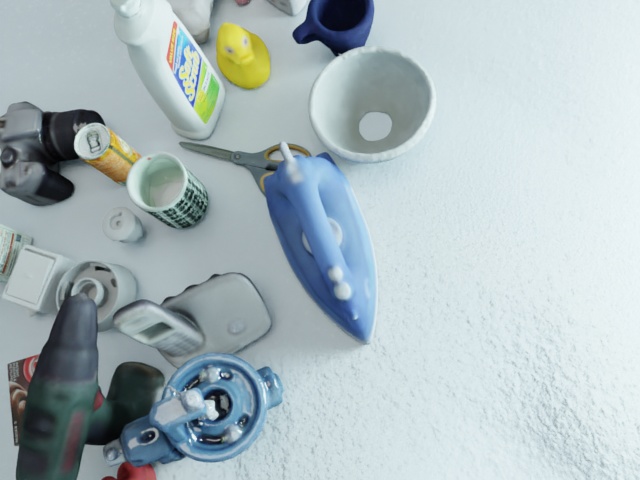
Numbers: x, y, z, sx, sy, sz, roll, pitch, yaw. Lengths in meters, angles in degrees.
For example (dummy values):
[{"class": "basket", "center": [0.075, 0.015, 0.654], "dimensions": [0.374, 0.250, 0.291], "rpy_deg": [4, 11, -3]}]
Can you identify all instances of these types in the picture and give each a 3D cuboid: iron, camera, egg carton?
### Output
[{"class": "iron", "center": [0.006, 0.003, 0.706], "dimensions": [0.118, 0.141, 0.258], "rpy_deg": [-24, 73, 3]}, {"class": "camera", "center": [-0.387, -0.136, 0.826], "dimensions": [0.136, 0.101, 0.143], "rpy_deg": [-8, 75, 7]}, {"class": "egg carton", "center": [-0.212, -0.373, 0.874], "dimensions": [0.107, 0.069, 0.150], "rpy_deg": [1, 76, 9]}]

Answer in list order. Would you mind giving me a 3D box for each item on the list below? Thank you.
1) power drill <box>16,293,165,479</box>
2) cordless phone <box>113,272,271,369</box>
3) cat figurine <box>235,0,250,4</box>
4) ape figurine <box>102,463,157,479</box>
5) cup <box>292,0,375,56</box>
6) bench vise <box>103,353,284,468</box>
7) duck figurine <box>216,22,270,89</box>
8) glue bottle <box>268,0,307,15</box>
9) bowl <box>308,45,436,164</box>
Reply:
[{"class": "power drill", "center": [-0.264, 0.187, 0.668], "dimensions": [0.075, 0.208, 0.230], "rpy_deg": [10, 78, 12]}, {"class": "cordless phone", "center": [-0.149, 0.091, 0.686], "dimensions": [0.147, 0.185, 0.094], "rpy_deg": [-30, 73, 1]}, {"class": "cat figurine", "center": [-0.130, -0.442, 0.853], "dimensions": [0.067, 0.118, 0.128], "rpy_deg": [16, 79, 13]}, {"class": "ape figurine", "center": [-0.244, 0.305, 0.695], "dimensions": [0.078, 0.092, 0.076], "rpy_deg": [-41, 73, -3]}, {"class": "cup", "center": [0.022, -0.290, 0.802], "dimensions": [0.117, 0.095, 0.091], "rpy_deg": [-27, 73, 2]}, {"class": "bench vise", "center": [-0.150, 0.211, 0.637], "dimensions": [0.207, 0.220, 0.121], "rpy_deg": [-43, 73, -3]}, {"class": "duck figurine", "center": [-0.120, -0.280, 0.827], "dimensions": [0.077, 0.086, 0.104], "rpy_deg": [-30, 73, 1]}, {"class": "glue bottle", "center": [-0.069, -0.391, 0.801], "dimensions": [0.078, 0.173, 0.037], "rpy_deg": [35, 84, 16]}, {"class": "bowl", "center": [0.071, -0.171, 0.774], "dimensions": [0.167, 0.075, 0.167], "rpy_deg": [-2, 76, 9]}]
